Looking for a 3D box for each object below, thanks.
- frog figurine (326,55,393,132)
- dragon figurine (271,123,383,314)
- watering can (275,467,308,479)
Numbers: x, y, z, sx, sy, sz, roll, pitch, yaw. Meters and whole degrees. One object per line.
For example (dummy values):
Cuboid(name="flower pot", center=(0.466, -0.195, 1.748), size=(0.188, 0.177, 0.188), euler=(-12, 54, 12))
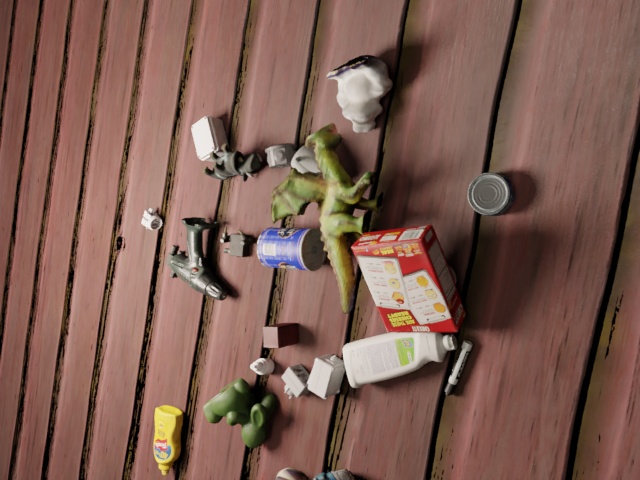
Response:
Cuboid(name="frog figurine", center=(0.103, -0.332, 1.171), size=(0.136, 0.125, 0.157), euler=(-16, 116, 26))
Cuboid(name="dragon figurine", center=(0.004, -0.058, 1.156), size=(0.243, 0.122, 0.409), euler=(14, 94, 17))
Cuboid(name="watering can", center=(-0.056, 0.701, 1.209), size=(0.352, 0.104, 0.222), euler=(38, 110, 38))
